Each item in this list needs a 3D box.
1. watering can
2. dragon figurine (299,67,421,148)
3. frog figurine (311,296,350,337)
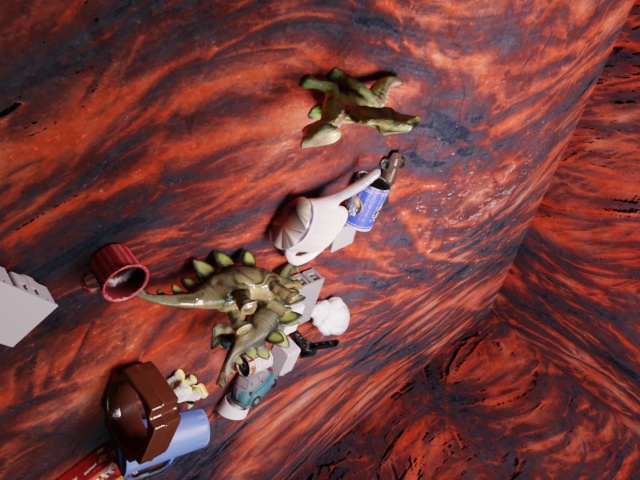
[{"bbox_3d":[0.004,-0.068,1.347,0.224,0.105,0.343,9,123,-54],"label":"watering can"},{"bbox_3d":[0.109,-0.281,1.115,0.414,0.246,0.119,-24,138,-31],"label":"dragon figurine"},{"bbox_3d":[0.033,0.251,1.747,0.139,0.123,0.156,-58,150,-21],"label":"frog figurine"}]
